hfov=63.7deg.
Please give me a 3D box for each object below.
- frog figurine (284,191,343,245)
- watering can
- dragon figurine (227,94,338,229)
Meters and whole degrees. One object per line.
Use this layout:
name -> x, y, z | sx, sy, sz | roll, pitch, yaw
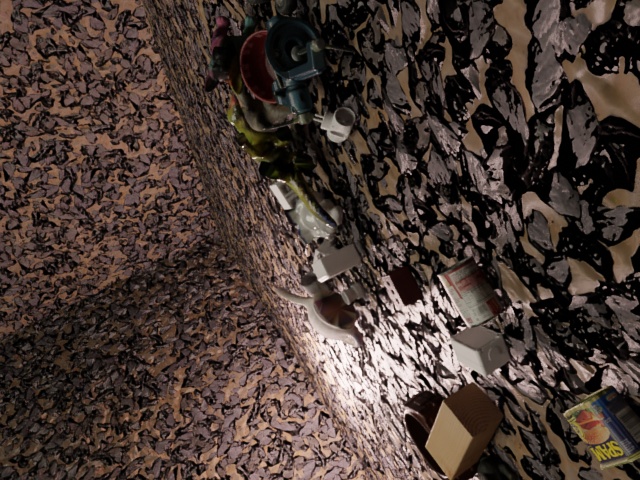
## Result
frog figurine -> 0.004, -0.069, 1.380 | 0.157, 0.123, 0.138 | -25, 82, 37
watering can -> -0.001, 0.231, 1.680 | 0.349, 0.106, 0.219 | 34, 152, 11
dragon figurine -> -0.109, -0.193, 1.315 | 0.407, 0.123, 0.244 | 55, 173, -12
